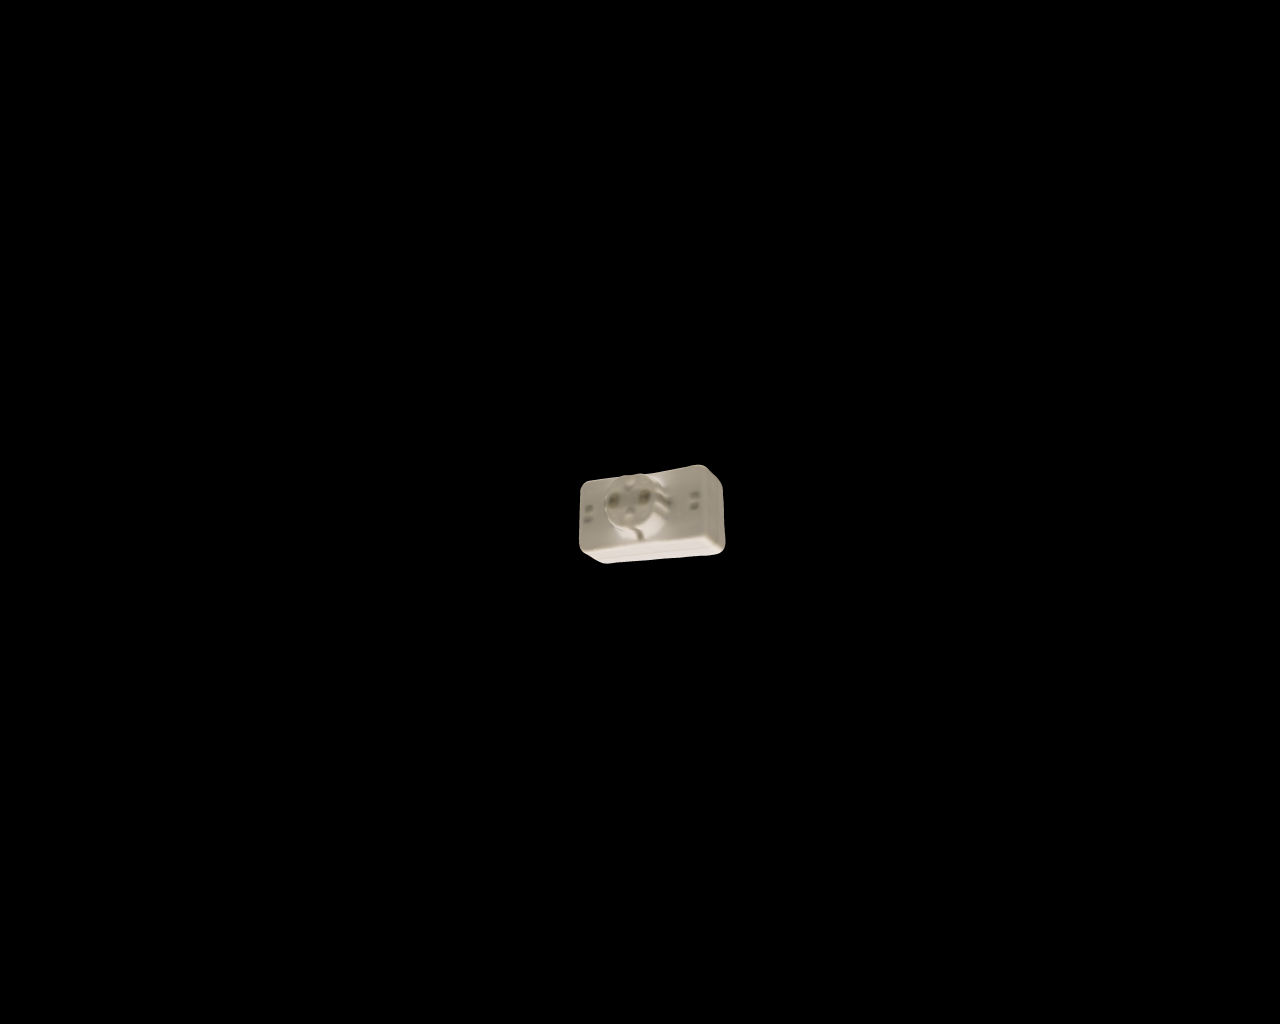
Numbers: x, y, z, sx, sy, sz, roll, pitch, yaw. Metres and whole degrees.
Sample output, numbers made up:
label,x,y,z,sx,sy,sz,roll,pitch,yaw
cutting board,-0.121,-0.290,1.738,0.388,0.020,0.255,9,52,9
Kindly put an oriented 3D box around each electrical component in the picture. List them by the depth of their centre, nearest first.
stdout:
label,x,y,z,sx,sy,sz,roll,pitch,yaw
electrical component,0.001,-0.003,0.650,0.083,0.047,0.075,-7,-19,20
